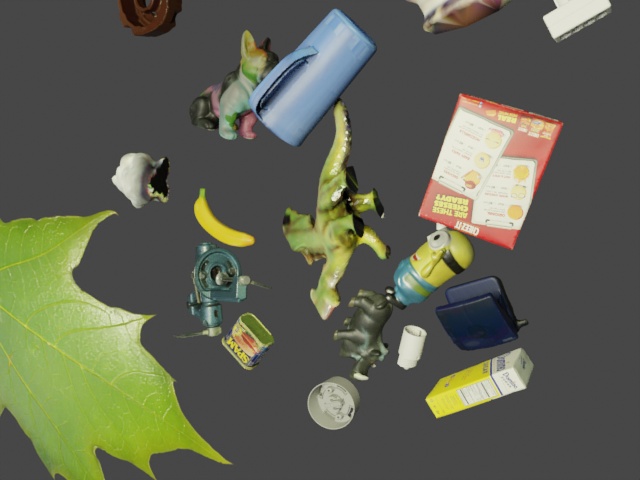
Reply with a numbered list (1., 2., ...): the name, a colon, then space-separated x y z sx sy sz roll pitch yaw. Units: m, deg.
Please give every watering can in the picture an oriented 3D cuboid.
1. watering can: 0.248 -0.460 0.792 0.345 0.105 0.224 -12 93 42

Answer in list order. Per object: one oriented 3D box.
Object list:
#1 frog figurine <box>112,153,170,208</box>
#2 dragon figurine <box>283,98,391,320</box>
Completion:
1. frog figurine: -0.462 -0.149 1.276 0.159 0.125 0.134 6 122 18
2. dragon figurine: 0.003 -0.052 1.028 0.240 0.122 0.415 -20 74 39
